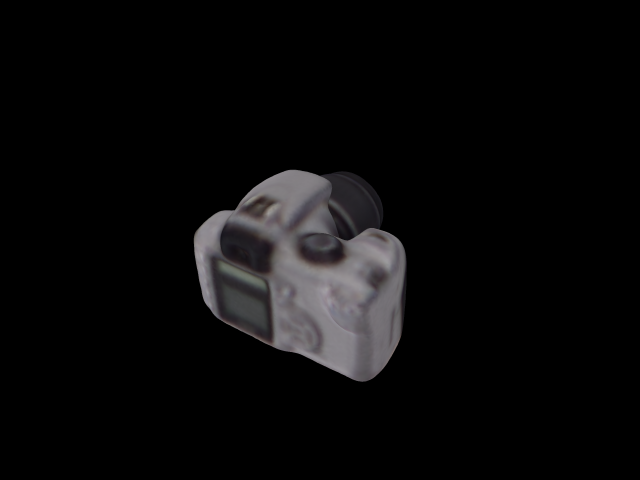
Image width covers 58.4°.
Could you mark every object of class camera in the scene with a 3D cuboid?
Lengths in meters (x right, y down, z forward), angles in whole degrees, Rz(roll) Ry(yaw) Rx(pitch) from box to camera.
[{"bbox_3d":[0.004,0.001,0.400,0.142,0.101,0.137,20,40,25],"label":"camera"}]
